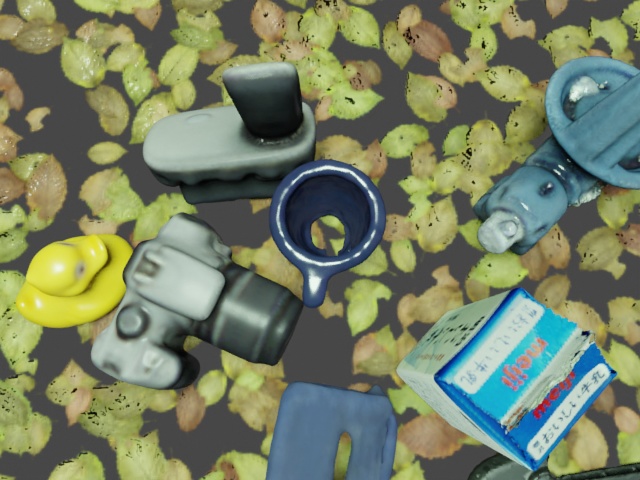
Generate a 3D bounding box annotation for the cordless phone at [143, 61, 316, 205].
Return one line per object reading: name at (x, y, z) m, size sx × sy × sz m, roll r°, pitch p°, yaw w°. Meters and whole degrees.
cordless phone at (-0.076, -0.096, 0.455) m, size 0.147 × 0.185 × 0.094 m, roll -10°, pitch 79°, yaw -1°

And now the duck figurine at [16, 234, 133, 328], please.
duck figurine at (-0.214, 0.030, 0.482) m, size 0.104 × 0.086 × 0.077 m, roll -33°, pitch 81°, yaw -6°

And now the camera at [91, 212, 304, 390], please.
camera at (-0.093, 0.064, 0.468) m, size 0.136 × 0.101 × 0.143 m, roll 24°, pitch 80°, yaw 5°

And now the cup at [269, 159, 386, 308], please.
cup at (0.004, 0.002, 0.482) m, size 0.091 × 0.095 × 0.118 m, roll 8°, pitch 80°, yaw 2°

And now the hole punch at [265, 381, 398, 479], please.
hole punch at (0.010, 0.167, 0.453) m, size 0.101 × 0.091 × 0.109 m, roll 10°, pitch 80°, yaw 2°

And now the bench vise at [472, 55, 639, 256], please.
bench vise at (0.216, -0.067, 0.431) m, size 0.121 × 0.220 × 0.207 m, roll 28°, pitch 81°, yaw 6°
